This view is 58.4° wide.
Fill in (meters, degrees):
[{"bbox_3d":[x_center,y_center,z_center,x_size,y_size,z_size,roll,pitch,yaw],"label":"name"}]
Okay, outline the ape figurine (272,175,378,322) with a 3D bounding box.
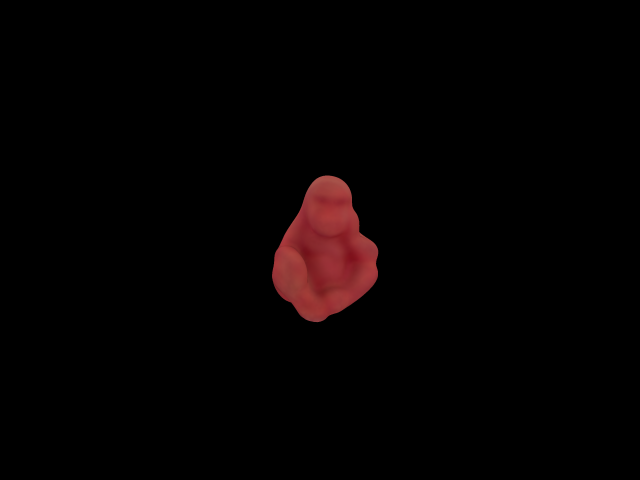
[{"bbox_3d":[0.004,0.001,0.400,0.078,0.092,0.076,-2,12,-11],"label":"ape figurine"}]
